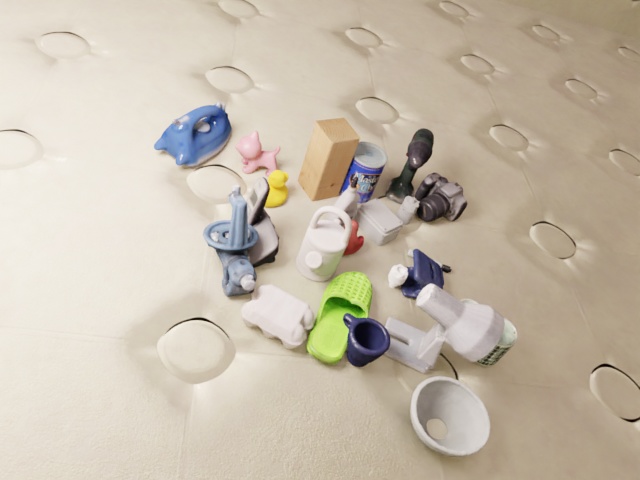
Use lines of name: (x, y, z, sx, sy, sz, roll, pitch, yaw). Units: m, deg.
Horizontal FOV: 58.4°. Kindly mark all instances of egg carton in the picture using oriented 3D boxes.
egg carton: (-0.088, 0.162, 1.219, 0.150, 0.069, 0.107, 27, 45, 6)

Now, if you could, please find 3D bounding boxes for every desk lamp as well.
desk lamp: (0.255, 0.192, 1.217, 0.203, 0.213, 0.118, 24, 45, 2)

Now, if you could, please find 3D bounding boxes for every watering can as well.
watering can: (0.014, 0.006, 1.316, 0.101, 0.194, 0.173, 10, 46, -11)

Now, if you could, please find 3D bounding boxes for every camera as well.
camera: (0.328, -0.118, 1.616, 0.137, 0.101, 0.143, -26, 61, -37)

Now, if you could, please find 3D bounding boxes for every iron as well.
iron: (-0.313, -0.303, 1.522, 0.118, 0.141, 0.259, 35, 46, 13)

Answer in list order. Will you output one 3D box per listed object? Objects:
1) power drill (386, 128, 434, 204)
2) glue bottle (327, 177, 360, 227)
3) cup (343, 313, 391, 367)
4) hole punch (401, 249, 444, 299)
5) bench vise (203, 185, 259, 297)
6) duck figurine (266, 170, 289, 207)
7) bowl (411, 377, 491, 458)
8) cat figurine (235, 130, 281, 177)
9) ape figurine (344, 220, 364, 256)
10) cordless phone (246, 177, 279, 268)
power drill: (0.256, -0.204, 1.593, 0.075, 0.208, 0.230, 23, 45, 2)
glue bottle: (0.068, -0.094, 1.445, 0.078, 0.173, 0.037, -21, 58, -34)
cup: (0.082, 0.217, 1.213, 0.117, 0.095, 0.092, 43, 48, 20)
hole punch: (0.259, 0.086, 1.405, 0.101, 0.091, 0.108, 14, 45, -8)
bench vise: (-0.168, 0.002, 1.233, 0.122, 0.219, 0.207, -25, 60, -36)
duck figurine: (-0.119, -0.140, 1.480, 0.077, 0.086, 0.105, 39, 47, 17)
bowl: (0.251, 0.365, 1.151, 0.167, 0.074, 0.167, 11, 46, -11)
cat figurine: (-0.168, -0.236, 1.530, 0.128, 0.117, 0.067, 5, 47, -16)
ape figurine: (0.074, -0.012, 1.428, 0.077, 0.092, 0.076, 32, 46, 11)
cordless phone: (-0.140, -0.040, 1.308, 0.094, 0.185, 0.147, -11, 53, -28)
